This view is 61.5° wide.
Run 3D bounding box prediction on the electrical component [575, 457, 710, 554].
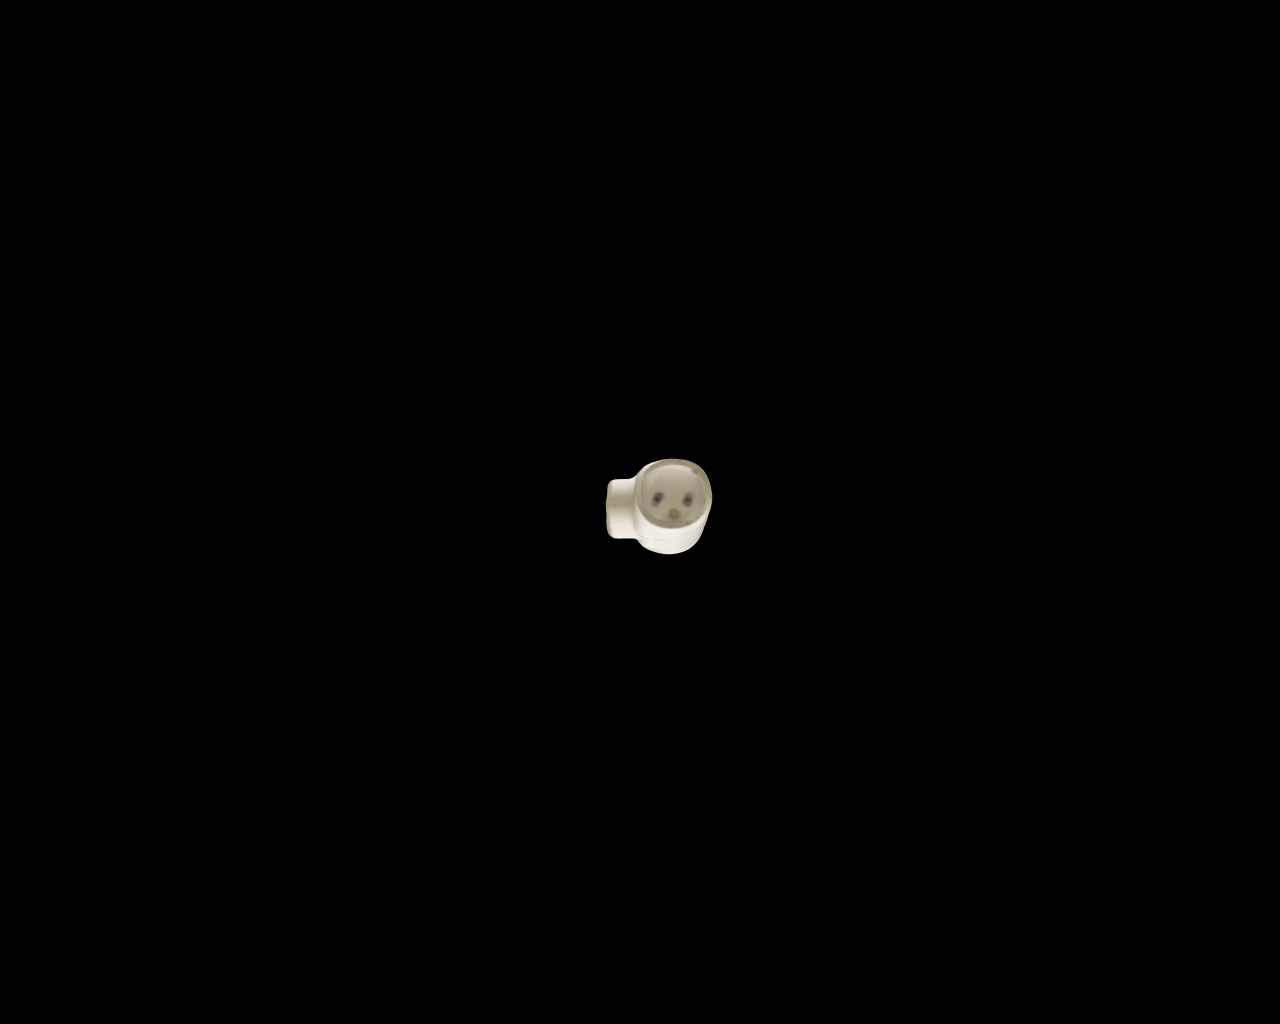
[{"bbox_3d":[0.001,-0.003,0.650,0.079,0.043,0.077,0,-13,0],"label":"electrical component"}]
